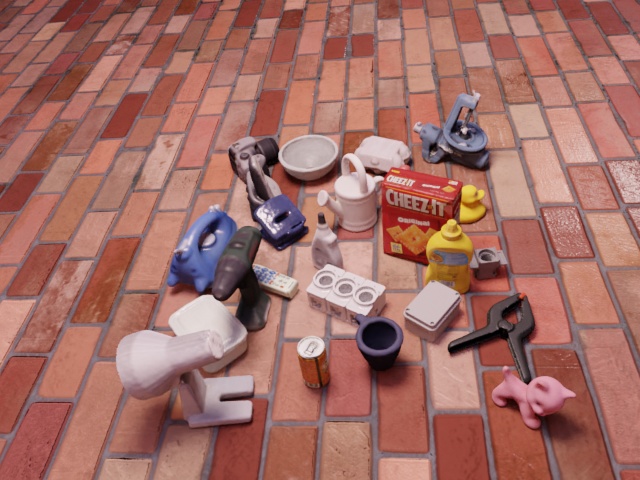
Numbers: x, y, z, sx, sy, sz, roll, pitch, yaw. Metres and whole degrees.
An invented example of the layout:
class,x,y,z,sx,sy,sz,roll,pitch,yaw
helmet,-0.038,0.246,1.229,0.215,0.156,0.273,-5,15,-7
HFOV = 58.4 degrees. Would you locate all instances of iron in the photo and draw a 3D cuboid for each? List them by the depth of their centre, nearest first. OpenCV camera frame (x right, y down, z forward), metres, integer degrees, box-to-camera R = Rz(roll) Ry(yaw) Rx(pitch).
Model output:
class,x,y,z,sx,sy,sz,roll,pitch,yaw
iron,-0.269,-0.003,1.356,0.118,0.142,0.258,9,46,17

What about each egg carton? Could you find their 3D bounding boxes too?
class,x,y,z,sx,sy,sz,roll,pitch,yaw
egg carton,0.170,-0.230,1.579,0.150,0.069,0.107,16,49,23

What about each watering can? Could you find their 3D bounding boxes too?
class,x,y,z,sx,sy,sz,roll,pitch,yaw
watering can,0.080,-0.117,1.386,0.100,0.194,0.173,28,54,32

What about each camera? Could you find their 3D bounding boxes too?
class,x,y,z,sx,sy,sz,roll,pitch,yaw
camera,-0.178,-0.238,1.614,0.137,0.101,0.142,-27,47,-19

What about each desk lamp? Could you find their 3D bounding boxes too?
class,x,y,z,sx,sy,sz,roll,pitch,yaw
desk lamp,-0.239,0.244,1.046,0.203,0.214,0.118,-6,44,2

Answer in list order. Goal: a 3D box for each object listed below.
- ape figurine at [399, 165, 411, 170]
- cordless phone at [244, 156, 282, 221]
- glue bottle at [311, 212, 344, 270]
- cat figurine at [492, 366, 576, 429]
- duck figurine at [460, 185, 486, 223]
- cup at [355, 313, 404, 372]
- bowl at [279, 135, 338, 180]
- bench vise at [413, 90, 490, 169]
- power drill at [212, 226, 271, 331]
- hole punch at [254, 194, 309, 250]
class,x,y,z,sx,sy,sz,roll,pitch,yaw
ape figurine,0.220,-0.154,1.478,0.077,0.092,0.076,16,49,23
cordless phone,-0.151,-0.154,1.463,0.094,0.185,0.147,-15,44,-7
glue bottle,0.012,0.005,1.286,0.077,0.173,0.037,26,54,30
cat figurine,0.373,0.266,1.005,0.127,0.118,0.067,30,56,33
duck figurine,0.355,-0.094,1.402,0.104,0.086,0.077,-10,44,-2
cup,0.109,0.205,1.122,0.092,0.095,0.117,-30,48,-21
bowl,-0.028,-0.217,1.590,0.167,0.075,0.167,-4,44,4
bench vise,0.346,-0.291,1.509,0.207,0.220,0.121,3,45,12
power drill,-0.160,0.091,1.195,0.075,0.209,0.229,0,45,9
hole punch,-0.094,-0.047,1.413,0.109,0.091,0.100,-35,50,-25
